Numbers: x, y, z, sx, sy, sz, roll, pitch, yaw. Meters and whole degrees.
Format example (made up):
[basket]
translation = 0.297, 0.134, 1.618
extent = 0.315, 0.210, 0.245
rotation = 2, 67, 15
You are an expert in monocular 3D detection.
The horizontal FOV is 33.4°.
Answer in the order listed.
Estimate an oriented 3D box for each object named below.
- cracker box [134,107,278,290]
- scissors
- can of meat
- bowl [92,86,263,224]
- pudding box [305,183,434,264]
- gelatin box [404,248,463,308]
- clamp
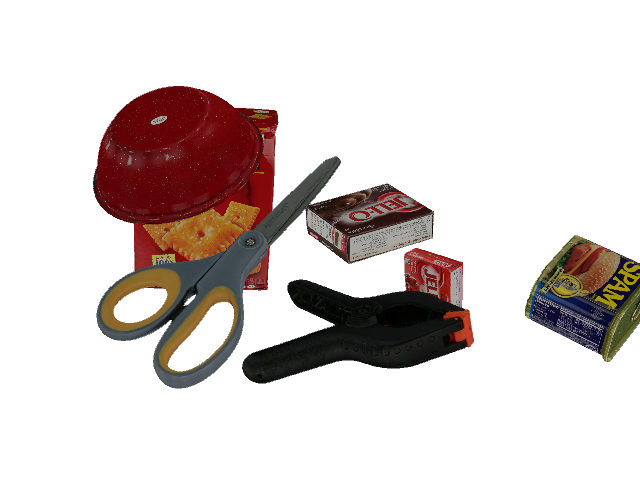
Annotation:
[cracker box]
translation = -0.138, -0.048, 1.268
extent = 0.164, 0.214, 0.072
rotation = 2, 21, -6
[scissors]
translation = -0.063, 0.006, 0.654
extent = 0.096, 0.016, 0.201
rotation = 12, 48, 15
[can of meat]
translation = 0.244, 0.049, 0.958
extent = 0.084, 0.057, 0.101
rotation = 27, 46, 27
[bowl]
translation = -0.135, -0.088, 0.951
extent = 0.162, 0.162, 0.055
rotation = 0, -44, 18
[pudding box]
translation = 0.053, -0.020, 1.163
extent = 0.113, 0.039, 0.090
rotation = -18, 30, -25
[gelatin box]
translation = 0.143, 0.061, 1.354
extent = 0.073, 0.089, 0.030
rotation = 20, 35, 39
[clamp]
translation = 0.026, 0.073, 0.808
extent = 0.172, 0.039, 0.120
rotation = 1, 38, 30
